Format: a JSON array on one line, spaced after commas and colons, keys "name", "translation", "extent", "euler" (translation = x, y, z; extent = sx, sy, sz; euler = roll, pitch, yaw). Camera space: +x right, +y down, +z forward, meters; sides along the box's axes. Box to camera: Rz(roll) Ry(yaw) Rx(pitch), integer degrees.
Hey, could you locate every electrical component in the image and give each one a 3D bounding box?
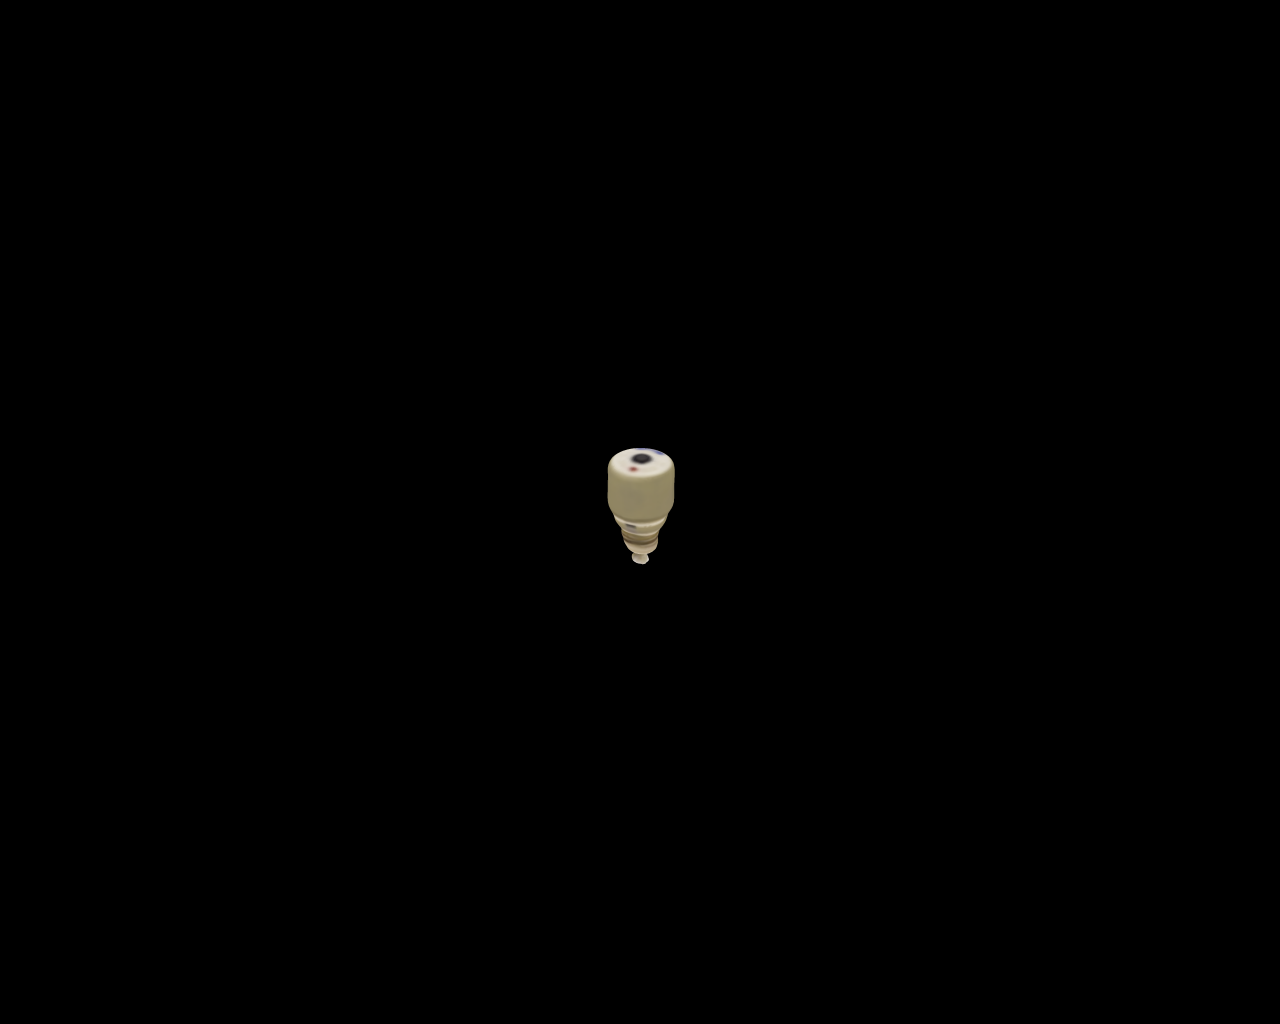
[{"name": "electrical component", "translation": [0.001, -0.003, 0.650], "extent": [0.040, 0.078, 0.040], "euler": [0, 32, 0]}]
